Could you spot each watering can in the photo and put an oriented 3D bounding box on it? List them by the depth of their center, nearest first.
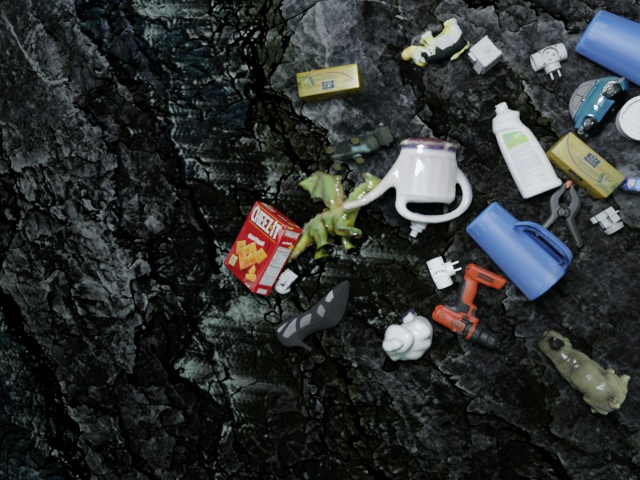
[{"bbox_3d":[0.236,-0.159,1.340,0.347,0.104,0.224,4,90,-10],"label":"watering can"}]

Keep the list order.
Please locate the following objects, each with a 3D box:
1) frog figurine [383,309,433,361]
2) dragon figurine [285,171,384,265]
[{"bbox_3d":[0.230,0.262,1.344,0.136,0.160,0.123,-36,86,12],"label":"frog figurine"},{"bbox_3d":[0.004,-0.073,1.442,0.408,0.121,0.246,-17,70,19],"label":"dragon figurine"}]
